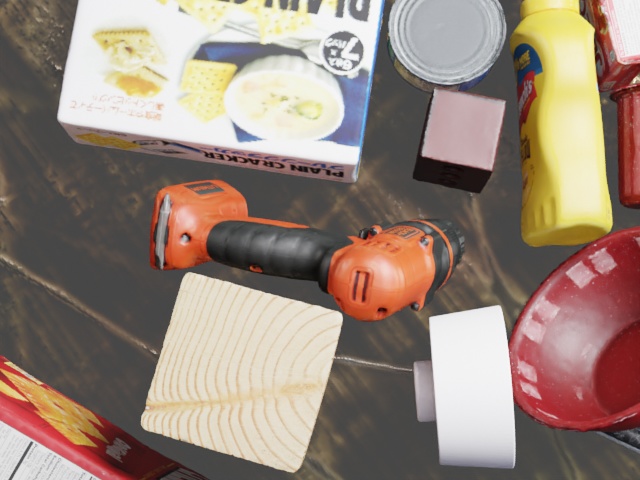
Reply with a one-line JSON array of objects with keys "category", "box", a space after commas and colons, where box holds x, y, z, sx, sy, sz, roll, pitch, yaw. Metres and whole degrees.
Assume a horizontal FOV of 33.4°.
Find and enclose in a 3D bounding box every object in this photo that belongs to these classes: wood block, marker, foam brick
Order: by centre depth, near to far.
[{"category": "wood block", "box": [-0.041, 0.085, 0.667, 0.091, 0.206, 0.090, 16, 82, 2]}, {"category": "marker", "box": [0.197, 0.128, 0.751, 0.121, 0.020, 0.020, 25, 82, 4]}, {"category": "foam brick", "box": [0.097, -0.069, 0.754, 0.053, 0.078, 0.051, 12, 82, 4]}]

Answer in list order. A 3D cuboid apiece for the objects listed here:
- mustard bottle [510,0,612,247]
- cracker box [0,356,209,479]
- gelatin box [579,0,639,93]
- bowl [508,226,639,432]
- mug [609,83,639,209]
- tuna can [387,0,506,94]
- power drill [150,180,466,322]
[{"category": "mustard bottle", "box": [0.166, -0.095, 0.747, 0.058, 0.096, 0.191, -2, 81, 1]}, {"category": "cracker box", "box": [-0.157, 0.150, 0.679, 0.214, 0.164, 0.072, 28, 85, 5]}, {"category": "gelatin box", "box": [0.208, -0.159, 0.769, 0.030, 0.073, 0.089, -10, 82, -1]}, {"category": "bowl", "box": [0.206, 0.069, 0.713, 0.055, 0.162, 0.162, 41, 82, -27]}, {"category": "mug", "box": [0.251, -0.065, 0.734, 0.093, 0.117, 0.081, 0, 86, 0]}, {"category": "tuna can", "box": [0.092, -0.152, 0.788, 0.086, 0.034, 0.086, 0, 81, 1]}, {"category": "power drill", "box": [-0.005, 0.001, 0.718, 0.188, 0.184, 0.057, 10, 100, 20]}]
